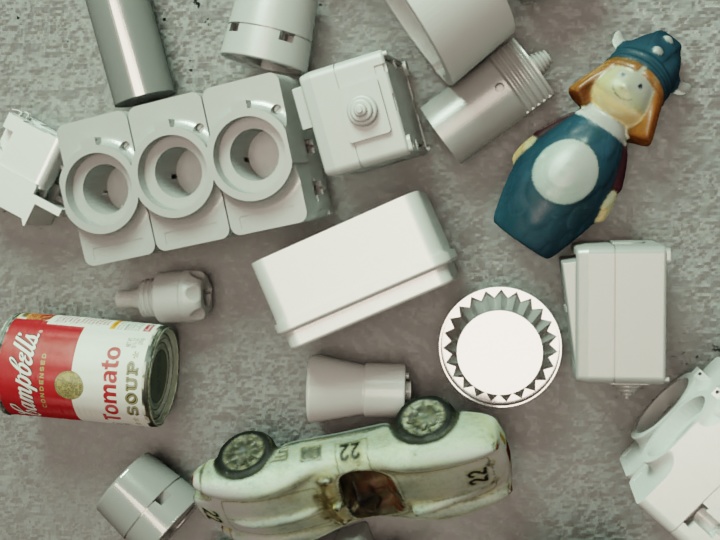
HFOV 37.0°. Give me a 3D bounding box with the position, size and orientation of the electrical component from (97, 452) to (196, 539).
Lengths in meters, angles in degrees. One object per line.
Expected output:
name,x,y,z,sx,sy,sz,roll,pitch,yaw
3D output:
electrical component,-0.139,0.154,0.708,0.047,0.055,0.055,41,99,7

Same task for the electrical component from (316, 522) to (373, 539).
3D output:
electrical component,0.012,0.199,0.694,0.077,0.047,0.065,-21,92,9

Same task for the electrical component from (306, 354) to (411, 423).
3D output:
electrical component,0.000,0.076,0.689,0.065,0.044,0.044,1,95,3

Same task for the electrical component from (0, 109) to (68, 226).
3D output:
electrical component,-0.218,-0.067,0.706,0.081,0.042,0.063,27,95,4

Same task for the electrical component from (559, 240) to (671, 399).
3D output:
electrical component,0.152,0.031,0.652,0.061,0.062,0.096,0,95,8

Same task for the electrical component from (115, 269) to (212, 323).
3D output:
electrical component,-0.130,0.018,0.704,0.061,0.035,0.035,-3,95,10

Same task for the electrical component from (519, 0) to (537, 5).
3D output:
electrical component,0.094,-0.211,0.642,0.050,0.056,0.089,-35,90,9

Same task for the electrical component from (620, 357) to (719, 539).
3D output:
electrical component,0.235,0.069,0.622,0.060,0.105,0.186,42,99,3

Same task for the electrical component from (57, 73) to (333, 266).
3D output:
electrical component,-0.104,-0.061,0.671,0.150,0.062,0.089,-11,93,16

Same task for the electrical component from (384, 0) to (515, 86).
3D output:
electrical component,0.048,-0.170,0.629,0.060,0.108,0.108,-34,90,4

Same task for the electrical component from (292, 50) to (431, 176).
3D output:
electrical component,0.000,-0.091,0.645,0.061,0.096,0.061,-15,93,13

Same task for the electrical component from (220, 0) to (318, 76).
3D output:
electrical component,-0.055,-0.151,0.670,0.055,0.055,0.047,13,93,7

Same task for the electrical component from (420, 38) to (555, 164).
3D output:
electrical component,0.082,-0.106,0.659,0.081,0.043,0.043,-36,89,9

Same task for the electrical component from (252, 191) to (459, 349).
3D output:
electrical component,0.000,0.000,0.663,0.113,0.078,0.057,-23,89,9
